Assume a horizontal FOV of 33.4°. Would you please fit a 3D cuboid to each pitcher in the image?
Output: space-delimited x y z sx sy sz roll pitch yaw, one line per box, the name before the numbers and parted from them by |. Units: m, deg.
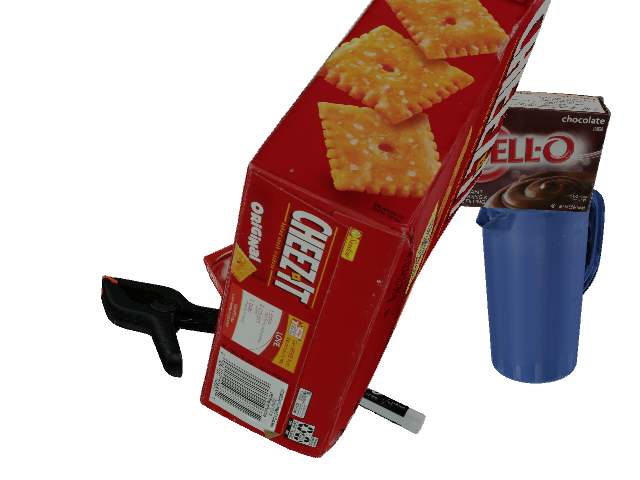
pitcher | 0.276 0.047 1.333 0.149 0.243 0.145 2 22 15

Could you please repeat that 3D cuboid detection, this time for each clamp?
clamp | -0.170 0.086 1.152 0.210 0.036 0.164 19 21 27

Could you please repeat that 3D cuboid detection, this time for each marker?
marker | 0.035 0.137 0.949 0.121 0.020 0.020 25 7 16

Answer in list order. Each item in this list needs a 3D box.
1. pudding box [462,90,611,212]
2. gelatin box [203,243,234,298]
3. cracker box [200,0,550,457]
pudding box | 0.162 -0.071 0.840 0.113 0.090 0.039 2 35 -2
gelatin box | -0.026 0.021 0.721 0.089 0.030 0.073 -24 39 -10
cracker box | 0.031 -0.029 0.494 0.072 0.164 0.213 26 49 9
